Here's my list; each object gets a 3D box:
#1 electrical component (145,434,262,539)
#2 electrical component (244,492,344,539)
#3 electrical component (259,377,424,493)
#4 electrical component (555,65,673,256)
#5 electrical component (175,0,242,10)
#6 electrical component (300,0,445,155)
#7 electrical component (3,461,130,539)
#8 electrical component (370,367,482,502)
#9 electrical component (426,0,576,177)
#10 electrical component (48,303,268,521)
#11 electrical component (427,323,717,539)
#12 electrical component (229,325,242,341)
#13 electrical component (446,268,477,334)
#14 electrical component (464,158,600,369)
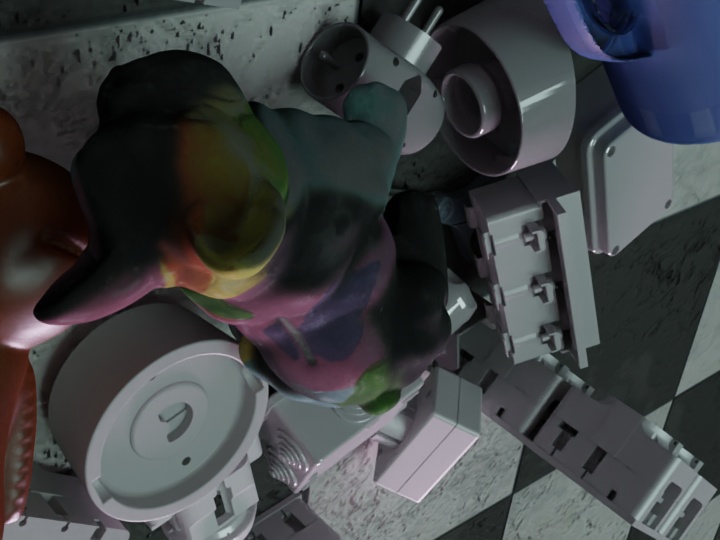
[{"bbox_3d":[-0.092,0.128,0.626,0.078,0.058,0.057,-31,134,-27],"label":"electrical component"},{"bbox_3d":[-0.094,0.245,0.708,0.186,0.060,0.105,-28,135,-30],"label":"electrical component"},{"bbox_3d":[-0.015,0.085,0.652,0.100,0.048,0.099,-34,168,-24],"label":"electrical component"},{"bbox_3d":[0.175,-0.075,0.754,0.078,0.057,0.113,-38,140,-20],"label":"electrical component"},{"bbox_3d":[-0.069,-0.146,0.454,0.066,0.048,0.055,-4,128,-45],"label":"electrical component"},{"bbox_3d":[0.017,-0.110,0.572,0.077,0.043,0.079,26,98,-52],"label":"electrical component"},{"bbox_3d":[-0.173,0.131,0.542,0.050,0.056,0.089,-57,142,3],"label":"electrical component"},{"bbox_3d":[0.030,0.106,0.737,0.076,0.047,0.083,27,126,-12],"label":"electrical component"},{"bbox_3d":[0.081,-0.104,0.604,0.064,0.099,0.099,-26,134,-23],"label":"electrical component"},{"bbox_3d":[-0.109,0.068,0.560,0.108,0.060,0.108,-27,134,-31],"label":"electrical component"},{"bbox_3d":[0.152,0.109,0.763,0.060,0.186,0.105,-55,142,0],"label":"electrical component"},{"bbox_3d":[-0.042,0.023,0.610,0.055,0.048,0.066,2,116,-56],"label":"electrical component"},{"bbox_3d":[0.042,0.030,0.705,0.062,0.043,0.043,-40,140,-16],"label":"electrical component"},{"bbox_3d":[0.111,-0.002,0.692,0.063,0.078,0.121,-18,125,-2],"label":"electrical component"}]
